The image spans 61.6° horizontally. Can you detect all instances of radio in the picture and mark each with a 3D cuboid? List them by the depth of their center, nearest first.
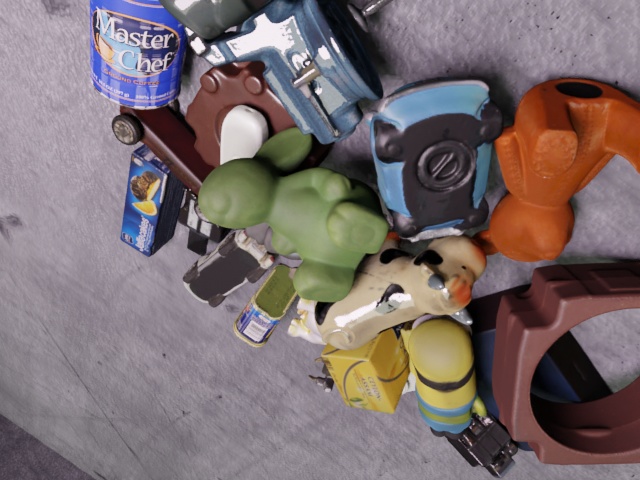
[{"bbox_3d":[0.265,0.172,0.684,0.131,0.073,0.229,-23,112,43],"label":"radio"}]

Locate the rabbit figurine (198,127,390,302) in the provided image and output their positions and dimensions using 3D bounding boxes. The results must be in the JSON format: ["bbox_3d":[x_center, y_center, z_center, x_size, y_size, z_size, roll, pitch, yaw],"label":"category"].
[{"bbox_3d":[-0.030,-0.043,0.533,0.170,0.159,0.121,18,136,-15],"label":"rabbit figurine"}]

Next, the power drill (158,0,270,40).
[{"bbox_3d":[-0.061,-0.279,0.386,0.207,0.086,0.232,44,103,6],"label":"power drill"}]

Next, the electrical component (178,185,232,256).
[{"bbox_3d":[-0.162,-0.032,0.775,0.075,0.048,0.119,26,137,9],"label":"electrical component"}]

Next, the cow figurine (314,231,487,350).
[{"bbox_3d":[0.080,0.053,0.562,0.195,0.127,0.085,-30,118,18],"label":"cow figurine"}]

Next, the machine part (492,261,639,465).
[{"bbox_3d":[0.288,0.125,0.553,0.201,0.087,0.201,-3,110,2],"label":"machine part"}]

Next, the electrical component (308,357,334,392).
[{"bbox_3d":[0.028,0.213,0.881,0.078,0.045,0.102,29,137,8],"label":"electrical component"}]

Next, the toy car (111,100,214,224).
[{"bbox_3d":[-0.173,-0.104,0.689,0.202,0.089,0.053,47,133,-14],"label":"toy car"}]

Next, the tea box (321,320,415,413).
[{"bbox_3d":[0.078,0.117,0.674,0.068,0.170,0.098,-1,128,34],"label":"tea box"}]

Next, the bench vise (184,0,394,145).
[{"bbox_3d":[0.010,-0.211,0.470,0.241,0.129,0.223,-27,102,22],"label":"bench vise"}]

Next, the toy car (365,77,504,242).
[{"bbox_3d":[0.102,-0.082,0.499,0.109,0.103,0.161,-11,128,4],"label":"toy car"}]

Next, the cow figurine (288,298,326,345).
[{"bbox_3d":[0.017,0.091,0.762,0.098,0.068,0.167,24,140,3],"label":"cow figurine"}]

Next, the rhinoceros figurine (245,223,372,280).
[{"bbox_3d":[-0.001,-0.002,0.668,0.190,0.112,0.073,14,119,4],"label":"rhinoceros figurine"}]

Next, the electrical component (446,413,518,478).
[{"bbox_3d":[0.210,0.267,0.750,0.134,0.058,0.114,45,172,23],"label":"electrical component"}]

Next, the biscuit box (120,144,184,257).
[{"bbox_3d":[-0.245,-0.059,0.791,0.059,0.063,0.202,33,137,3],"label":"biscuit box"}]

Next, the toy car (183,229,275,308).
[{"bbox_3d":[-0.145,0.044,0.828,0.073,0.056,0.202,45,133,-13],"label":"toy car"}]

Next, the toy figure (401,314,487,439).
[{"bbox_3d":[0.150,0.165,0.630,0.082,0.089,0.179,-13,120,-3],"label":"toy figure"}]

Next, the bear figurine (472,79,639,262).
[{"bbox_3d":[0.211,-0.038,0.489,0.120,0.132,0.195,2,126,-2],"label":"bear figurine"}]

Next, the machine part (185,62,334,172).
[{"bbox_3d":[-0.074,-0.128,0.632,0.180,0.056,0.179,17,136,17],"label":"machine part"}]
